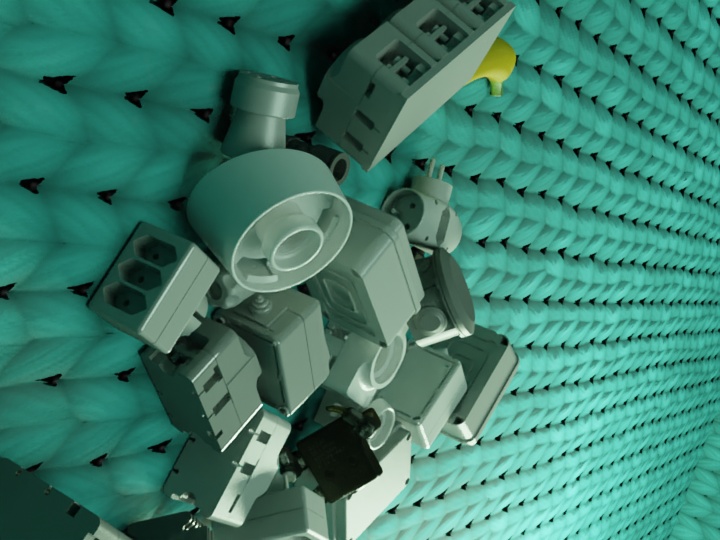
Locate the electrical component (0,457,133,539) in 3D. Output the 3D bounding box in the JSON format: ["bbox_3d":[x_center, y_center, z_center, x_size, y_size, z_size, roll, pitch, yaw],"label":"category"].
[{"bbox_3d":[-0.187,0.161,0.648,0.050,0.089,0.055,-57,149,-19],"label":"electrical component"}]

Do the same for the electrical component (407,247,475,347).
[{"bbox_3d":[0.066,0.025,0.938,0.080,0.051,0.080,-20,90,-76],"label":"electrical component"}]

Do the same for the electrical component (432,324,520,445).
[{"bbox_3d":[0.107,0.116,1.122,0.113,0.078,0.057,-57,147,-18],"label":"electrical component"}]

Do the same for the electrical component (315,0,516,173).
[{"bbox_3d":[0.039,-0.156,0.812,0.150,0.062,0.089,-44,172,-35],"label":"electrical component"}]

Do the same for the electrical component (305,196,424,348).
[{"bbox_3d":[0.000,0.000,0.863,0.057,0.078,0.113,-51,147,-22],"label":"electrical component"}]

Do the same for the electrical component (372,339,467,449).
[{"bbox_3d":[0.062,0.119,1.064,0.096,0.062,0.061,-53,148,-24],"label":"electrical component"}]

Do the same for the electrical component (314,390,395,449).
[{"bbox_3d":[-0.003,0.132,0.971,0.066,0.055,0.048,25,88,-61],"label":"electrical component"}]

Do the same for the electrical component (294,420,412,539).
[{"bbox_3d":[-0.005,0.192,1.008,0.113,0.057,0.078,-38,139,-42],"label":"electrical component"}]

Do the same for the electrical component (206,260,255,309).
[{"bbox_3d":[-0.085,0.003,0.768,0.061,0.035,0.035,-34,136,-50],"label":"electrical component"}]

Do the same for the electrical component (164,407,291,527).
[{"bbox_3d":[-0.099,0.145,0.824,0.089,0.050,0.056,-63,150,-9],"label":"electrical component"}]

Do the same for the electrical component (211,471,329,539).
[{"bbox_3d":[-0.076,0.190,0.880,0.047,0.083,0.075,50,27,-58],"label":"electrical component"}]

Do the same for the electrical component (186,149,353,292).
[{"bbox_3d":[-0.058,-0.034,0.717,0.099,0.064,0.099,-24,145,-18],"label":"electrical component"}]

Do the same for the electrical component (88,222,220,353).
[{"bbox_3d":[-0.124,0.019,0.699,0.065,0.047,0.076,-60,150,-14],"label":"electrical component"}]

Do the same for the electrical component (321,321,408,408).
[{"bbox_3d":[0.002,0.068,0.935,0.089,0.056,0.050,-62,151,-11],"label":"electrical component"}]

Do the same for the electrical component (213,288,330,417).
[{"bbox_3d":[-0.063,0.049,0.806,0.061,0.062,0.096,-44,143,-36],"label":"electrical component"}]

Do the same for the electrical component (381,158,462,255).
[{"bbox_3d":[0.060,-0.059,0.957,0.077,0.043,0.079,23,80,-57],"label":"electrical component"}]

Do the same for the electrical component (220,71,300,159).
[{"bbox_3d":[-0.066,-0.101,0.716,0.045,0.045,0.055,-10,117,-57],"label":"electrical component"}]

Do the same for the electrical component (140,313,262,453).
[{"bbox_3d":[-0.108,0.076,0.762,0.055,0.050,0.089,-49,146,-30],"label":"electrical component"}]
